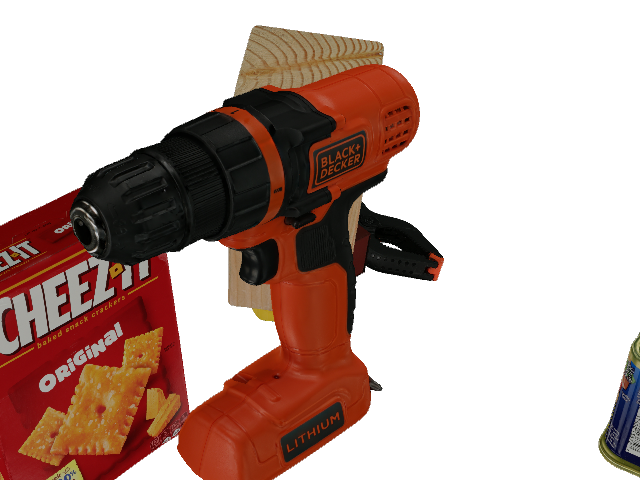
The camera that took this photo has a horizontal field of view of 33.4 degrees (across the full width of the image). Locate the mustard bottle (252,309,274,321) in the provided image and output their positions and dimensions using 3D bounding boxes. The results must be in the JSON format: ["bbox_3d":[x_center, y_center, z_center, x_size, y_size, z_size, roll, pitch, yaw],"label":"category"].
[{"bbox_3d":[-0.042,0.014,1.446,0.096,0.192,0.058,-5,26,-18],"label":"mustard bottle"}]

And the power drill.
[{"bbox_3d":[-0.029,0.023,0.489,0.057,0.188,0.184,30,40,35],"label":"power drill"}]

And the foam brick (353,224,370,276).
[{"bbox_3d":[0.003,0.002,1.048,0.052,0.051,0.078,-26,48,-34],"label":"foam brick"}]

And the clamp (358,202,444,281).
[{"bbox_3d":[0.044,-0.007,1.259,0.210,0.036,0.164,31,39,23],"label":"clamp"}]

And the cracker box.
[{"bbox_3d":[-0.182,0.084,0.776,0.072,0.214,0.163,24,41,36],"label":"cracker box"}]

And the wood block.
[{"bbox_3d":[-0.015,-0.041,0.758,0.091,0.090,0.206,8,-38,1],"label":"wood block"}]

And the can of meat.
[{"bbox_3d":[0.227,0.092,0.693,0.057,0.084,0.101,22,37,24],"label":"can of meat"}]
